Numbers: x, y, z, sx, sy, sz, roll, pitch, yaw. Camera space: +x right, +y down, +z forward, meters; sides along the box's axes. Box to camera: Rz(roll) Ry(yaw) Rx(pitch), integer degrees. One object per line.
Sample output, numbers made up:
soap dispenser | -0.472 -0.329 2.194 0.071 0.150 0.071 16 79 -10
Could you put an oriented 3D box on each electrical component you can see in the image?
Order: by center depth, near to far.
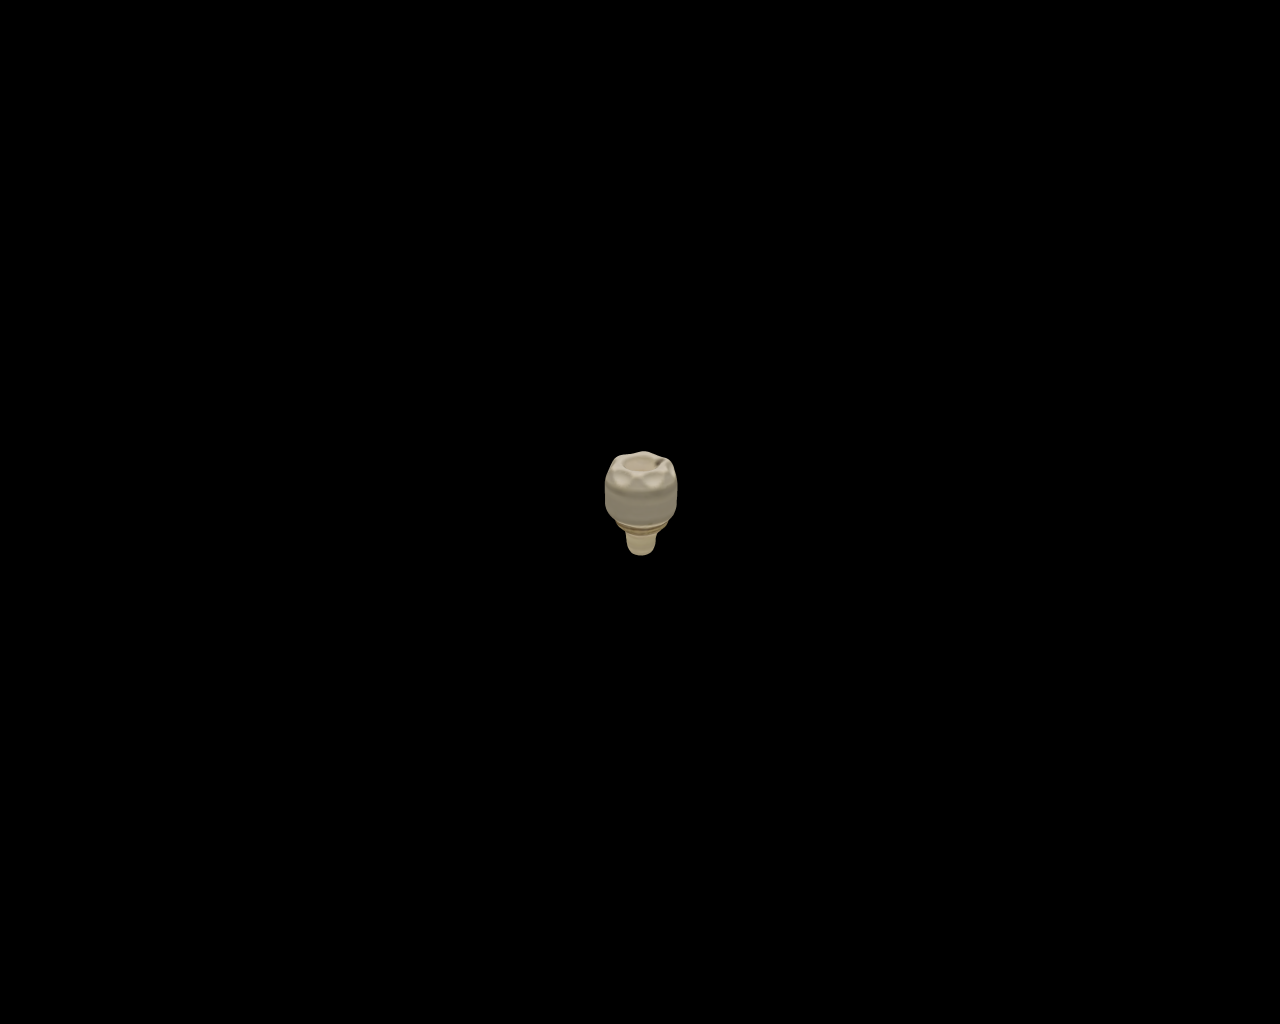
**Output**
electrical component | 0.001 -0.003 0.650 0.043 0.062 0.043 0 26 0
